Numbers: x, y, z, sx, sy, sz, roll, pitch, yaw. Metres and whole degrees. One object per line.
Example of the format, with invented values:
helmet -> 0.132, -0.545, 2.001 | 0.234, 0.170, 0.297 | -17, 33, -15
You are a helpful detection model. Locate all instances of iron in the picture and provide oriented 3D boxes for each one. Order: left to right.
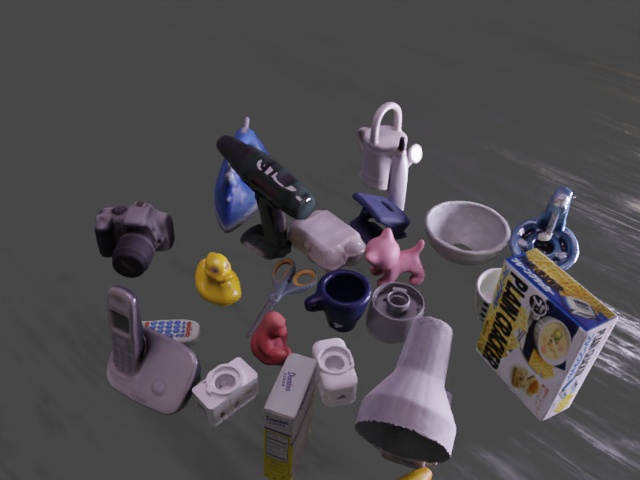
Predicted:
iron -> -0.175, -0.148, 1.233 | 0.118, 0.141, 0.258 | 5, 41, 3

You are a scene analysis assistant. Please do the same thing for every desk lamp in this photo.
desk lamp -> 0.124, 0.218, 0.767 | 0.117, 0.214, 0.203 | 14, 42, 13

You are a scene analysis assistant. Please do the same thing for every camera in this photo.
camera -> -0.362, -0.003, 1.084 | 0.143, 0.101, 0.137 | 3, 41, 0

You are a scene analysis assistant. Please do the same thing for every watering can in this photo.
watering can -> 0.153, -0.216, 1.290 | 0.172, 0.194, 0.101 | 18, 43, 18

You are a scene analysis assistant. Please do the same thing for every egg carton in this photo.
egg carton -> 0.010, 0.004, 1.121 | 0.107, 0.069, 0.150 | -29, 50, -31

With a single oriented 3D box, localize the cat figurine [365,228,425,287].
cat figurine -> 0.136, 0.029, 1.062 | 0.128, 0.118, 0.067 | -9, 42, -13

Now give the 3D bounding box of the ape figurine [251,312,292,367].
ape figurine -> -0.075, 0.154, 0.924 | 0.076, 0.092, 0.078 | 13, 42, 12

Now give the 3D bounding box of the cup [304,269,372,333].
cup -> 0.028, 0.116, 0.972 | 0.118, 0.095, 0.091 | -17, 44, -21

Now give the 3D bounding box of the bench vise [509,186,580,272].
bench vise -> 0.416, -0.027, 1.064 | 0.121, 0.220, 0.207 | 8, 41, 6

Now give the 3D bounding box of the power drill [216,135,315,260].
power drill -> -0.109, -0.074, 1.098 | 0.228, 0.208, 0.076 | 29, 47, 27

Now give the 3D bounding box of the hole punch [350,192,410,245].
hole punch -> 0.124, -0.053, 1.178 | 0.101, 0.091, 0.108 | -20, 45, -24

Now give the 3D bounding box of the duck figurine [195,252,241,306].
duck figurine -> -0.187, 0.059, 1.034 | 0.078, 0.086, 0.104 | -27, 49, -30

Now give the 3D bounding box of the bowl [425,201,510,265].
bowl -> 0.287, -0.002, 1.140 | 0.167, 0.075, 0.167 | 2, 41, -1

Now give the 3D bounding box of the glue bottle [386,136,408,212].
glue bottle -> 0.167, -0.145, 1.223 | 0.037, 0.173, 0.078 | 0, 41, -2

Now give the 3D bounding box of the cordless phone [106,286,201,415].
cordless phone -> -0.251, 0.158, 0.838 | 0.147, 0.185, 0.094 | 18, 43, 17
